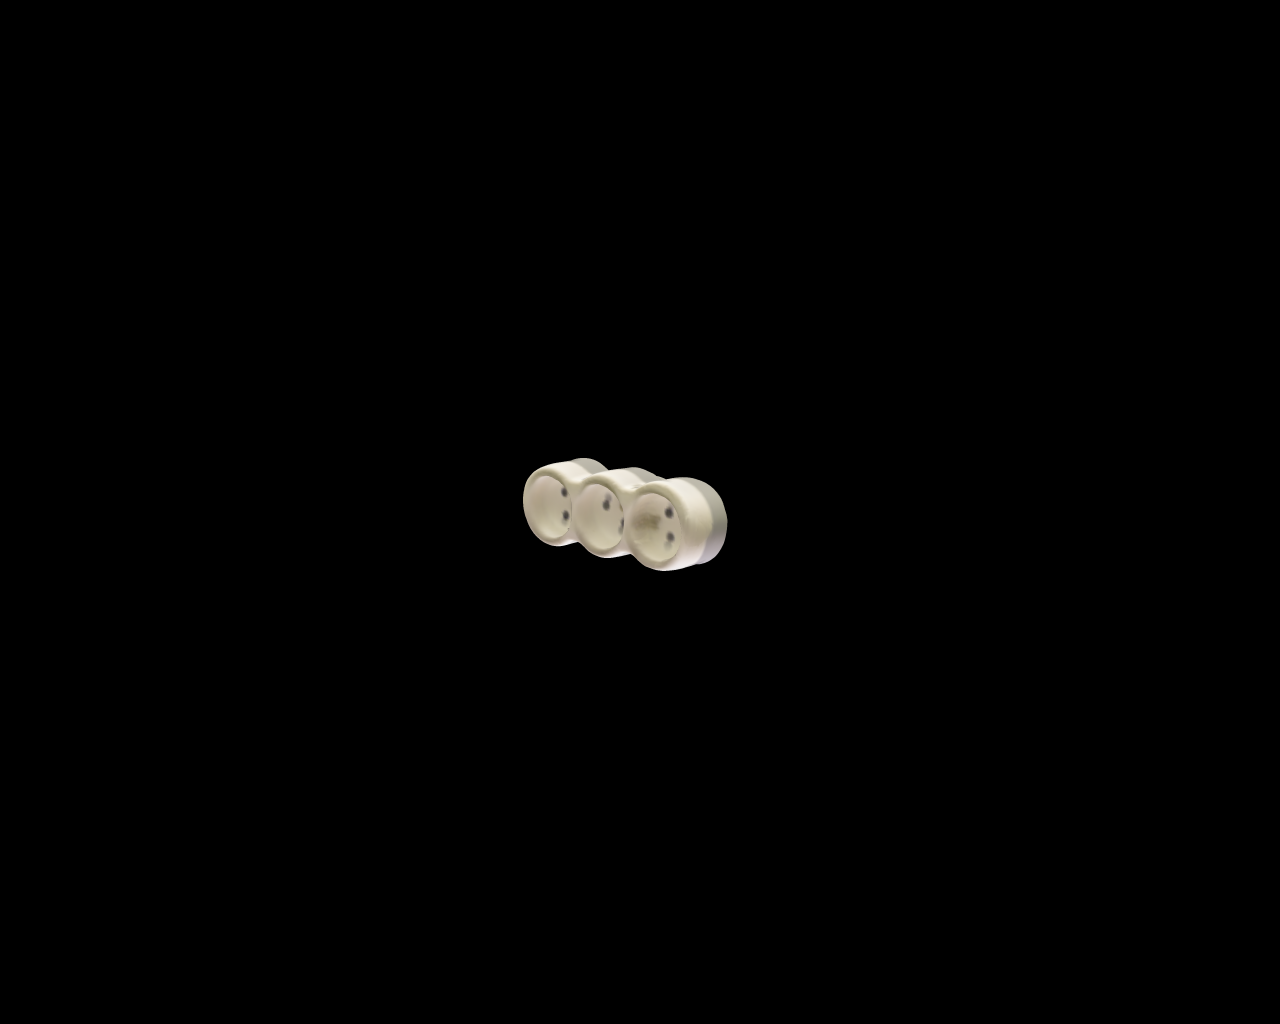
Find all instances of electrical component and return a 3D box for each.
[{"bbox_3d":[0.001,-0.003,0.650,0.138,0.052,0.074,11,17,42],"label":"electrical component"}]
